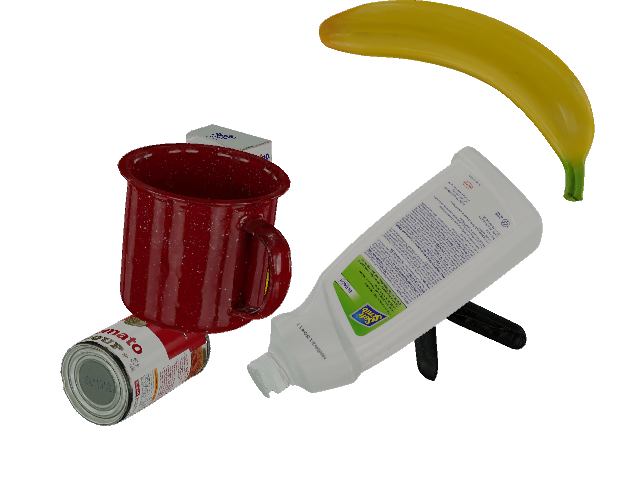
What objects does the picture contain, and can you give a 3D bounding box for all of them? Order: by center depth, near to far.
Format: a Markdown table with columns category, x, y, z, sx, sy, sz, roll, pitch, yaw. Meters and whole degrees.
| category | x | y | z | sx | sy | sz | roll | pitch | yaw |
| --- | --- | --- | --- | --- | --- | --- | --- | --- | --- |
| mug | -0.059 | 0.003 | 0.584 | 0.117 | 0.081 | 0.093 | 26 | 28 | 36 |
| banana | 0.091 | -0.104 | 0.647 | 0.198 | 0.069 | 0.037 | 35 | -4 | 18 |
| soup can | -0.142 | 0.093 | 0.822 | 0.069 | 0.068 | 0.102 | 0 | 15 | 30 |
| bleach bottle | 0.048 | 0.033 | 0.830 | 0.250 | 0.103 | 0.068 | -34 | -28 | -15 |
| clamp | 0.121 | 0.063 | 1.052 | 0.120 | 0.039 | 0.171 | -4 | 44 | -25 |
| sugar box | -0.092 | -0.023 | 1.089 | 0.048 | 0.176 | 0.093 | -23 | 30 | -39 |
